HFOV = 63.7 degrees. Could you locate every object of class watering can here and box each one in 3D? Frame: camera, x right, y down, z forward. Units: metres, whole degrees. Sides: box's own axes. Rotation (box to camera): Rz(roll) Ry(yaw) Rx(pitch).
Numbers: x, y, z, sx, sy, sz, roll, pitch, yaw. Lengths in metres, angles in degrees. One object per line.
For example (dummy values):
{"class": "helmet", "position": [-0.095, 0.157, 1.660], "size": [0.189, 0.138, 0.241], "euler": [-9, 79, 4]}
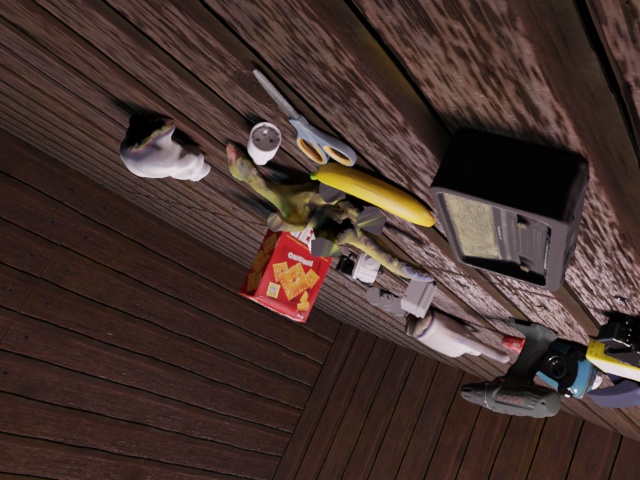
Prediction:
{"class": "watering can", "position": [0.374, 0.274, 1.477], "size": [0.224, 0.105, 0.345], "euler": [28, 170, -8]}

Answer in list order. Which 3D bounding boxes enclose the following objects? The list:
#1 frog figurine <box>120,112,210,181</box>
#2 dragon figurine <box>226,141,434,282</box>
{"class": "frog figurine", "position": [-0.290, -0.150, 0.971], "size": [0.137, 0.125, 0.156], "euler": [-2, 145, 24]}
{"class": "dragon figurine", "position": [0.003, -0.047, 0.927], "size": [0.407, 0.122, 0.245], "euler": [33, -176, -23]}
